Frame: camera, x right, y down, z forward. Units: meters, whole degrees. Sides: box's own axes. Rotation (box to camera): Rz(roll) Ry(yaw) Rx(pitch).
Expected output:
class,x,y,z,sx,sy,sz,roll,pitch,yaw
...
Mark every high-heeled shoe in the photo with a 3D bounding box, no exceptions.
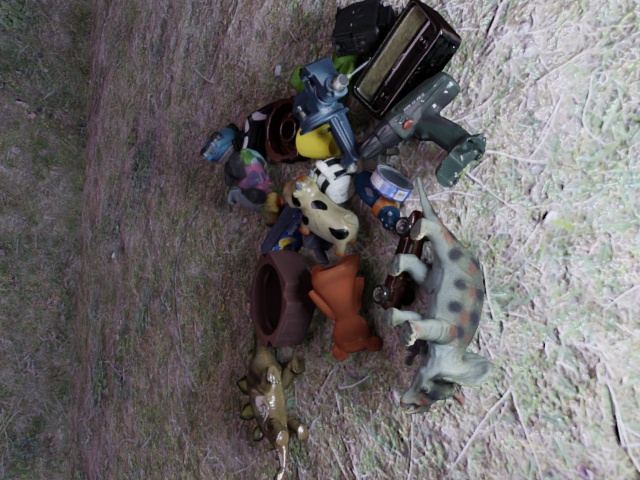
class,x,y,z,sx,sy,sz,roll,pitch,yaw
high-heeled shoe,-0.153,-0.268,1.484,0.249,0.086,0.145,-33,79,33

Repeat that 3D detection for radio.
class,x,y,z,sx,sy,sz,roll,pitch,yaw
radio,0.173,-0.354,1.098,0.229,0.073,0.131,-54,46,31

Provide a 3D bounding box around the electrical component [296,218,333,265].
class,x,y,z,sx,sy,sz,roll,pitch,yaw
electrical component,-0.003,-0.004,1.243,0.047,0.075,0.119,-51,44,32

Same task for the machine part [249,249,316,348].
class,x,y,z,sx,sy,sz,roll,pitch,yaw
machine part,-0.091,0.140,1.287,0.202,0.087,0.200,53,133,47

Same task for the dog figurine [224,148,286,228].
class,x,y,z,sx,sy,sz,roll,pitch,yaw
dog figurine,-0.148,-0.132,1.404,0.219,0.108,0.191,24,124,44

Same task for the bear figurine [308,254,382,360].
class,x,y,z,sx,sy,sz,roll,pitch,yaw
bear figurine,0.056,0.142,1.137,0.120,0.132,0.195,-21,97,11

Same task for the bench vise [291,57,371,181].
class,x,y,z,sx,sy,sz,roll,pitch,yaw
bench vise,0.030,-0.255,1.141,0.224,0.129,0.240,-16,104,55

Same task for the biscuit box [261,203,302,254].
class,x,y,z,sx,sy,sz,roll,pitch,yaw
biscuit box,-0.076,-0.025,1.331,0.202,0.059,0.063,-55,36,34

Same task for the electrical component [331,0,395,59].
class,x,y,z,sx,sy,sz,roll,pitch,yaw
electrical component,0.097,-0.470,1.183,0.134,0.058,0.115,-5,61,23

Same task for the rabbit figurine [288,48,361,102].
class,x,y,z,sx,sy,sz,roll,pitch,yaw
rabbit figurine,0.033,-0.385,1.245,0.170,0.121,0.159,-52,46,10

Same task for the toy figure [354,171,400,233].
class,x,y,z,sx,sy,sz,roll,pitch,yaw
toy figure,0.124,-0.081,1.119,0.058,0.064,0.155,-31,57,-1

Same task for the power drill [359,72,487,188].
class,x,y,z,sx,sy,sz,roll,pitch,yaw
power drill,0.199,-0.190,1.019,0.232,0.086,0.207,-46,46,16

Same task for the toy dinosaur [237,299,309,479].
class,x,y,z,sx,sy,sz,roll,pitch,yaw
toy dinosaur,-0.130,0.352,1.310,0.198,0.105,0.471,-33,54,46

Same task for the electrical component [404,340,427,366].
class,x,y,z,sx,sy,sz,roll,pitch,yaw
electrical component,0.183,0.188,0.990,0.021,0.063,0.094,28,80,7

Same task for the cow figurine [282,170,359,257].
class,x,y,z,sx,sy,sz,roll,pitch,yaw
cow figurine,-0.001,-0.065,1.164,0.195,0.085,0.127,35,140,16

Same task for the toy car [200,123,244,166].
class,x,y,z,sx,sy,sz,roll,pitch,yaw
toy car,-0.273,-0.269,1.587,0.103,0.162,0.109,41,117,-4

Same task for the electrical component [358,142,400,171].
class,x,y,z,sx,sy,sz,roll,pitch,yaw
electrical component,0.126,-0.188,1.150,0.102,0.045,0.078,12,113,52

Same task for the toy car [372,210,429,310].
class,x,y,z,sx,sy,sz,roll,pitch,yaw
toy car,0.166,0.043,1.023,0.053,0.089,0.202,32,106,51

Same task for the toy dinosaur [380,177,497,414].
class,x,y,z,sx,sy,sz,roll,pitch,yaw
toy dinosaur,0.217,0.095,0.917,0.131,0.192,0.405,-24,48,63

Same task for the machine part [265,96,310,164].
class,x,y,z,sx,sy,sz,roll,pitch,yaw
machine part,-0.071,-0.280,1.378,0.180,0.056,0.179,-1,89,45
